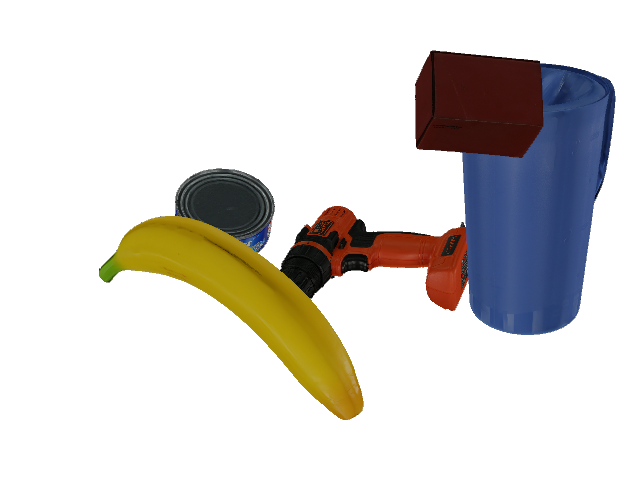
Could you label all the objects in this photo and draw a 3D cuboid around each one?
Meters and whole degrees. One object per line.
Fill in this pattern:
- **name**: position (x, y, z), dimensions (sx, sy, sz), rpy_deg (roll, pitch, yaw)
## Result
- **pitcher**: position (0.205, -0.041, 1.012), dimensions (0.149, 0.243, 0.145), rpy_deg (0, 28, 7)
- **foam brick**: position (0.108, -0.093, 0.731), dimensions (0.078, 0.051, 0.053), rpy_deg (5, -21, -7)
- **tuna can**: position (-0.084, -0.021, 0.927), dimensions (0.086, 0.086, 0.034), rpy_deg (0, -43, -11)
- **power drill**: position (0.057, 0.025, 1.114), dimensions (0.188, 0.057, 0.184), rpy_deg (8, 32, 18)
- **banana**: position (-0.051, 0.034, 0.643), dimensions (0.198, 0.070, 0.037), rpy_deg (29, 42, 23)
